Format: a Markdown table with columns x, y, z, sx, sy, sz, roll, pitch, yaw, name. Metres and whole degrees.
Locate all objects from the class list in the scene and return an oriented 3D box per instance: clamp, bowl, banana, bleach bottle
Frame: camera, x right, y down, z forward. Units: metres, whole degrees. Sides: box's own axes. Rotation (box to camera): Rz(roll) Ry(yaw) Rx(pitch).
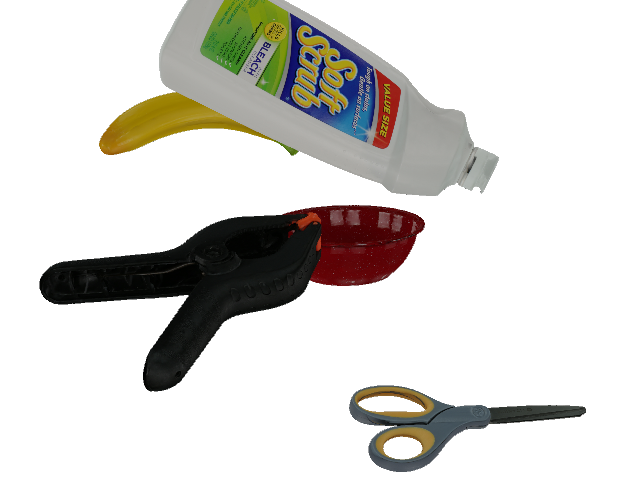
| x | y | z | sx | sy | sz | roll | pitch | yaw | name |
| --- | --- | --- | --- | --- | --- | --- | --- | --- | --- |
| -0.061 | 0.028 | 0.612 | 0.171 | 0.039 | 0.120 | -19 | 44 | -27 | clamp |
| 0.027 | 0.008 | 1.098 | 0.162 | 0.055 | 0.162 | -2 | 15 | 0 | bowl |
| -0.115 | -0.112 | 1.001 | 0.197 | 0.070 | 0.037 | -4 | -41 | -26 | banana |
| 0.013 | -0.107 | 0.782 | 0.251 | 0.102 | 0.068 | 25 | -19 | 5 | bleach bottle |

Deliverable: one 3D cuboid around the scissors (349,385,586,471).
| x | y | z | sx | sy | sz | roll | pitch | yaw | name |
| --- | --- | --- | --- | --- | --- | --- | --- | --- | --- |
| 0.123 | 0.159 | 0.881 | 0.202 | 0.016 | 0.096 | 8 | 38 | 2 | scissors |
